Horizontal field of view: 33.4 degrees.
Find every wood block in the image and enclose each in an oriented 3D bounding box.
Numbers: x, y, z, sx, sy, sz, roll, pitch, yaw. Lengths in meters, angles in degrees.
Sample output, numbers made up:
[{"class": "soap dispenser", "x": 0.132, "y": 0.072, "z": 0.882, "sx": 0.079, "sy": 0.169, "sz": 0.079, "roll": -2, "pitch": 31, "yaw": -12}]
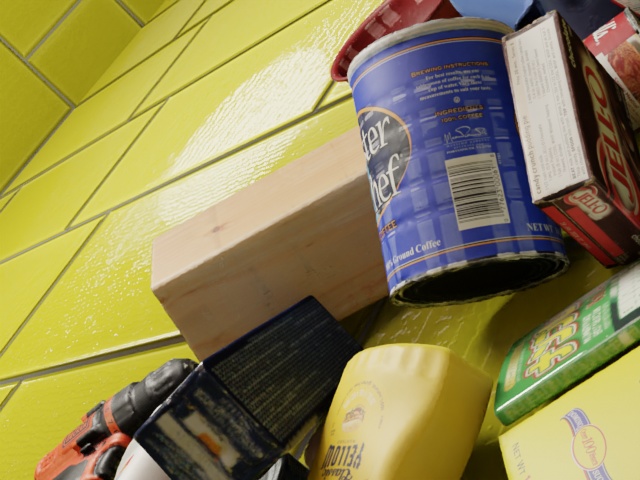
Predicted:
[{"class": "wood block", "x": -0.005, "y": 0.000, "z": 0.738, "sx": 0.206, "sy": 0.090, "sz": 0.091, "roll": -28, "pitch": 24, "yaw": 5}]

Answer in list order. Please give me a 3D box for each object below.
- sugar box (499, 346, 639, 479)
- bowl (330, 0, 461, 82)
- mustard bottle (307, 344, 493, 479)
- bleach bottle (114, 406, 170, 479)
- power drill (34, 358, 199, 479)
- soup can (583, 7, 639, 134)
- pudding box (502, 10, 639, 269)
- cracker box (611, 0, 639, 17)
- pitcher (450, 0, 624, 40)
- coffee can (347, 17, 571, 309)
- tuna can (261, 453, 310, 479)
[{"class": "sugar box", "x": 0.159, "y": 0.071, "z": 0.425, "sx": 0.176, "sy": 0.048, "sz": 0.093, "roll": -40, "pitch": 21, "yaw": 17}, {"class": "bowl", "x": 0.087, "y": -0.195, "z": 1.037, "sx": 0.162, "sy": 0.055, "sz": 0.162, "roll": -38, "pitch": 22, "yaw": 18}, {"class": "mustard bottle", "x": 0.018, "y": 0.146, "z": 0.510, "sx": 0.096, "sy": 0.058, "sz": 0.191, "roll": -18, "pitch": 45, "yaw": 55}, {"class": "bleach bottle", "x": -0.129, "y": 0.198, "z": 0.672, "sx": 0.250, "sy": 0.068, "sz": 0.103, "roll": -61, "pitch": 2, "yaw": -36}, {"class": "power drill", "x": -0.163, "y": 0.187, "z": 0.803, "sx": 0.185, "sy": 0.057, "sz": 0.187, "roll": -41, "pitch": 18, "yaw": 22}, {"class": "soup can", "x": 0.169, "y": -0.087, "z": 0.665, "sx": 0.102, "sy": 0.068, "sz": 0.068, "roll": -36, "pitch": 23, "yaw": 22}, {"class": "pudding box", "x": 0.140, "y": -0.052, "z": 0.571, "sx": 0.039, "sy": 0.089, "sz": 0.113, "roll": -25, "pitch": 53, "yaw": 28}, {"class": "cracker box", "x": 0.193, "y": -0.235, "z": 0.641, "sx": 0.164, "sy": 0.213, "sz": 0.072, "roll": -63, "pitch": 7, "yaw": 2}, {"class": "pitcher", "x": 0.186, "y": -0.216, "z": 0.803, "sx": 0.243, "sy": 0.149, "sz": 0.145, "roll": -131, "pitch": 45, "yaw": -72}, {"class": "coffee can", "x": 0.078, "y": -0.041, "z": 0.613, "sx": 0.103, "sy": 0.102, "sz": 0.140, "roll": -25, "pitch": 69, "yaw": 43}, {"class": "tuna can", "x": -0.043, "y": 0.164, "z": 0.647, "sx": 0.086, "sy": 0.033, "sz": 0.086, "roll": -38, "pitch": 22, "yaw": 18}]
